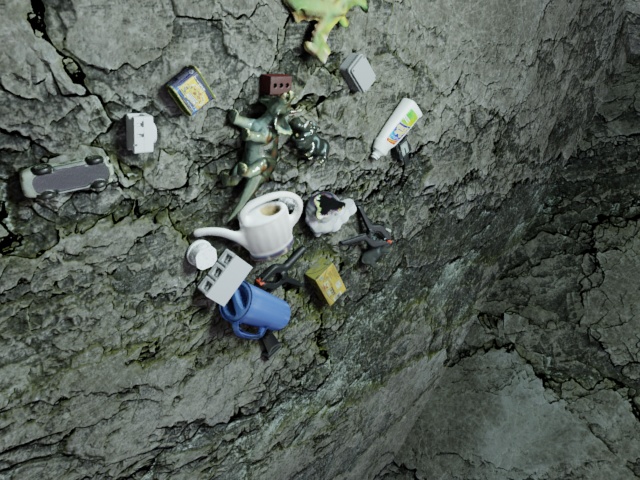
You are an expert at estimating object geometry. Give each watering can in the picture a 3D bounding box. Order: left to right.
[{"bbox_3d":[-0.205,-0.026,1.590,0.350,0.106,0.219,-24,131,-16],"label":"watering can"}]

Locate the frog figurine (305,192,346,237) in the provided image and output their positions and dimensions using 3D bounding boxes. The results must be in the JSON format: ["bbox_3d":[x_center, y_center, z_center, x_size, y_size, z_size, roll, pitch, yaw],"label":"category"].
[{"bbox_3d":[0.005,-0.090,1.786,0.139,0.123,0.156,-47,174,-28],"label":"frog figurine"}]

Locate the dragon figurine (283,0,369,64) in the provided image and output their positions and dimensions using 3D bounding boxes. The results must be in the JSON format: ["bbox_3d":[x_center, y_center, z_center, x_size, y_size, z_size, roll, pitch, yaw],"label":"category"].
[{"bbox_3d":[0.006,-0.712,1.452,0.245,0.123,0.404,-19,114,-29],"label":"dragon figurine"}]
